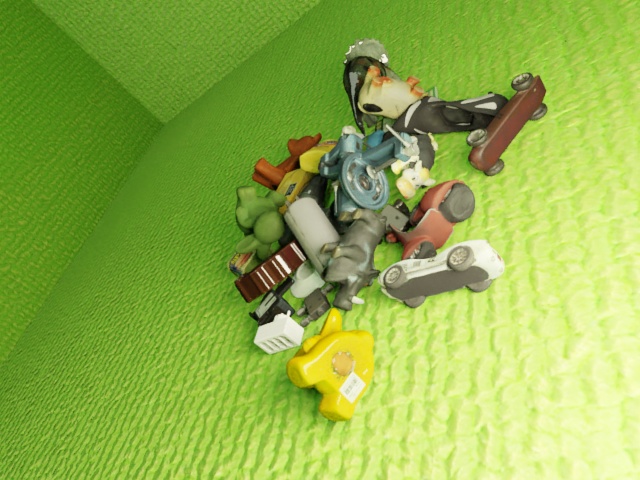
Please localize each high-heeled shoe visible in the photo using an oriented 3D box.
[{"bbox_3d":[0.258,-0.236,1.084,0.249,0.086,0.145,-17,32,26],"label":"high-heeled shoe"}]

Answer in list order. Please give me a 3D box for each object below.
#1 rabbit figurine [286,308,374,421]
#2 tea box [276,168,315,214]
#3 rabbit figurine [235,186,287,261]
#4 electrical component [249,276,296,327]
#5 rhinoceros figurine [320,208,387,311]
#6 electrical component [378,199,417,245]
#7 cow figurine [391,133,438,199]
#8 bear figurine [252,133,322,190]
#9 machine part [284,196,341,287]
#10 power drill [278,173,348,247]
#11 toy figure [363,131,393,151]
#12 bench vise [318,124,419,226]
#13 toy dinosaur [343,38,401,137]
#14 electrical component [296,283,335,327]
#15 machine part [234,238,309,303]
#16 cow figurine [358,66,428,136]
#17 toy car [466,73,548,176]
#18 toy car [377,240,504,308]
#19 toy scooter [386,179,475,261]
[{"bbox_3d":[0.004,0.189,0.854,0.162,0.122,0.173,-58,12,-28],"label":"rabbit figurine"},{"bbox_3d":[-0.070,-0.102,1.375,0.098,0.068,0.169,-14,40,45],"label":"tea box"},{"bbox_3d":[-0.138,-0.036,1.217,0.159,0.121,0.170,-67,27,8],"label":"rabbit figurine"},{"bbox_3d":[-0.087,0.133,1.110,0.119,0.047,0.075,-49,29,-7],"label":"electrical component"},{"bbox_3d":[0.062,0.033,0.975,0.073,0.112,0.190,-3,63,64],"label":"rhinoceros figurine"},{"bbox_3d":[0.140,-0.034,1.036,0.078,0.045,0.102,33,81,33],"label":"electrical component"},{"bbox_3d":[0.198,-0.150,1.086,0.098,0.068,0.167,-24,35,24],"label":"cow figurine"},{"bbox_3d":[-0.087,-0.229,1.505,0.196,0.132,0.120,-60,4,-14],"label":"bear figurine"},{"bbox_3d":[-0.002,-0.003,1.074,0.079,0.079,0.243,-41,56,9],"label":"machine part"},{"bbox_3d":[0.004,-0.076,1.230,0.207,0.086,0.232,4,56,50],"label":"power drill"},{"bbox_3d":[0.116,-0.204,1.249,0.089,0.082,0.180,-42,14,-36],"label":"toy figure"},{"bbox_3d":[0.097,-0.148,1.042,0.241,0.128,0.223,-26,43,47],"label":"bench vise"},{"bbox_3d":[0.115,-0.394,1.341,0.131,0.192,0.405,-38,10,28],"label":"toy dinosaur"},{"bbox_3d":[-0.005,0.124,1.039,0.094,0.021,0.063,-42,28,5],"label":"electrical component"},{"bbox_3d":[-0.098,0.060,1.141,0.179,0.056,0.179,-36,3,2],"label":"machine part"},{"bbox_3d":[0.176,-0.298,1.193,0.127,0.195,0.085,119,151,-44],"label":"cow figurine"},{"bbox_3d":[0.330,-0.206,0.952,0.202,0.089,0.053,-52,32,-9],"label":"toy car"},{"bbox_3d":[0.181,0.053,0.828,0.202,0.073,0.056,-20,40,38],"label":"toy car"},{"bbox_3d":[0.181,-0.029,0.941,0.184,0.075,0.135,-55,26,-10],"label":"toy scooter"}]
